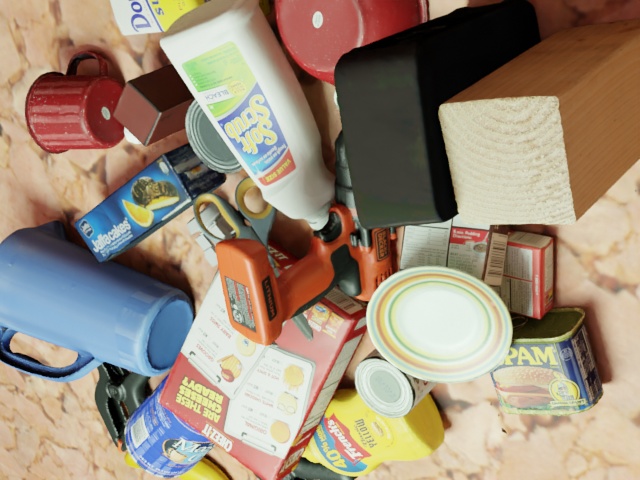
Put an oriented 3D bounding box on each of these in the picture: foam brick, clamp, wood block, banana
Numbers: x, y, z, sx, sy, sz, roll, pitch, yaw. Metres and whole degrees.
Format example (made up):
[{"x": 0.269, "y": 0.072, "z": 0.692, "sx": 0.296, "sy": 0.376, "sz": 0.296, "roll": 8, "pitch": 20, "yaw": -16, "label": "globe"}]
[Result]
[{"x": -0.165, "y": -0.142, "z": 1.111, "sx": 0.051, "sy": 0.078, "sz": 0.053, "roll": 43, "pitch": 131, "yaw": 12, "label": "foam brick"}, {"x": -0.249, "y": 0.188, "z": 1.385, "sx": 0.165, "sy": 0.036, "sz": 0.210, "roll": 12, "pitch": 118, "yaw": 33, "label": "clamp"}, {"x": -0.029, "y": 0.286, "z": 1.270, "sx": 0.172, "sy": 0.039, "sz": 0.120, "roll": 22, "pitch": 120, "yaw": 31, "label": "clamp"}, {"x": 0.181, "y": -0.091, "z": 0.785, "sx": 0.090, "sy": 0.205, "sz": 0.091, "roll": 1, "pitch": 114, "yaw": 37, "label": "wood block"}, {"x": -0.187, "y": 0.301, "z": 1.400, "sx": 0.198, "sy": 0.037, "sz": 0.070, "roll": 17, "pitch": 122, "yaw": 30, "label": "banana"}]

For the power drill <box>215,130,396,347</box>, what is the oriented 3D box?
[{"x": -0.007, "y": 0.001, "z": 0.996, "sx": 0.057, "sy": 0.187, "sz": 0.184, "roll": 21, "pitch": 129, "yaw": 46, "label": "power drill"}]

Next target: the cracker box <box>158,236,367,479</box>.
[{"x": -0.058, "y": 0.123, "z": 1.139, "sx": 0.164, "sy": 0.072, "sz": 0.214, "roll": 32, "pitch": 110, "yaw": 20, "label": "cracker box"}]

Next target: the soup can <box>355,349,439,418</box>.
[{"x": 0.088, "y": 0.121, "z": 1.045, "sx": 0.069, "sy": 0.102, "sz": 0.068, "roll": 18, "pitch": 123, "yaw": 30, "label": "soup can"}]

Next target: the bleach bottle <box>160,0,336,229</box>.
[{"x": -0.045, "y": -0.111, "z": 1.021, "sx": 0.103, "sy": 0.068, "sz": 0.250, "roll": -15, "pitch": 121, "yaw": 32, "label": "bleach bottle"}]

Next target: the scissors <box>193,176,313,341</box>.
[{"x": -0.046, "y": 0.007, "z": 1.085, "sx": 0.202, "sy": 0.096, "sz": 0.016, "roll": 40, "pitch": 164, "yaw": 23, "label": "scissors"}]

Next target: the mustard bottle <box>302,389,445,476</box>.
[{"x": 0.041, "y": 0.206, "z": 1.158, "sx": 0.192, "sy": 0.058, "sz": 0.096, "roll": -29, "pitch": 92, "yaw": 44, "label": "mustard bottle"}]

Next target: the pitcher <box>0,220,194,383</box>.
[{"x": -0.282, "y": 0.088, "z": 1.288, "sx": 0.243, "sy": 0.144, "sz": 0.149, "roll": 18, "pitch": 121, "yaw": 26, "label": "pitcher"}]

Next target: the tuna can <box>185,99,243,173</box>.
[{"x": -0.096, "y": -0.114, "z": 1.103, "sx": 0.086, "sy": 0.033, "sz": 0.086, "roll": 18, "pitch": 124, "yaw": 29, "label": "tuna can"}]

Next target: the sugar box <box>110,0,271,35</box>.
[{"x": -0.137, "y": -0.255, "z": 1.049, "sx": 0.177, "sy": 0.048, "sz": 0.093, "roll": 2, "pitch": 116, "yaw": 35, "label": "sugar box"}]

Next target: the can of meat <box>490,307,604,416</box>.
[{"x": 0.203, "y": 0.113, "z": 0.984, "sx": 0.102, "sy": 0.057, "sz": 0.084, "roll": -6, "pitch": 113, "yaw": 40, "label": "can of meat"}]

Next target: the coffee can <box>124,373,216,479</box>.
[{"x": -0.162, "y": 0.213, "z": 1.287, "sx": 0.103, "sy": 0.102, "sz": 0.141, "roll": 48, "pitch": 133, "yaw": 5, "label": "coffee can"}]

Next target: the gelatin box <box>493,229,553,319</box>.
[{"x": 0.169, "y": 0.026, "z": 0.980, "sx": 0.089, "sy": 0.030, "sz": 0.073, "roll": 14, "pitch": 122, "yaw": 35, "label": "gelatin box"}]

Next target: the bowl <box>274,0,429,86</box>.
[{"x": 0.014, "y": -0.202, "z": 0.956, "sx": 0.162, "sy": 0.055, "sz": 0.162, "roll": 18, "pitch": 123, "yaw": 29, "label": "bowl"}]

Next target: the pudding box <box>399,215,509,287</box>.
[{"x": 0.122, "y": -0.019, "z": 0.956, "sx": 0.090, "sy": 0.039, "sz": 0.113, "roll": 7, "pitch": 88, "yaw": 36, "label": "pudding box"}]

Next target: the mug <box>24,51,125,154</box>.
[{"x": -0.263, "y": -0.153, "z": 1.183, "sx": 0.082, "sy": 0.093, "sz": 0.117, "roll": 3, "pitch": 79, "yaw": 31, "label": "mug"}]
